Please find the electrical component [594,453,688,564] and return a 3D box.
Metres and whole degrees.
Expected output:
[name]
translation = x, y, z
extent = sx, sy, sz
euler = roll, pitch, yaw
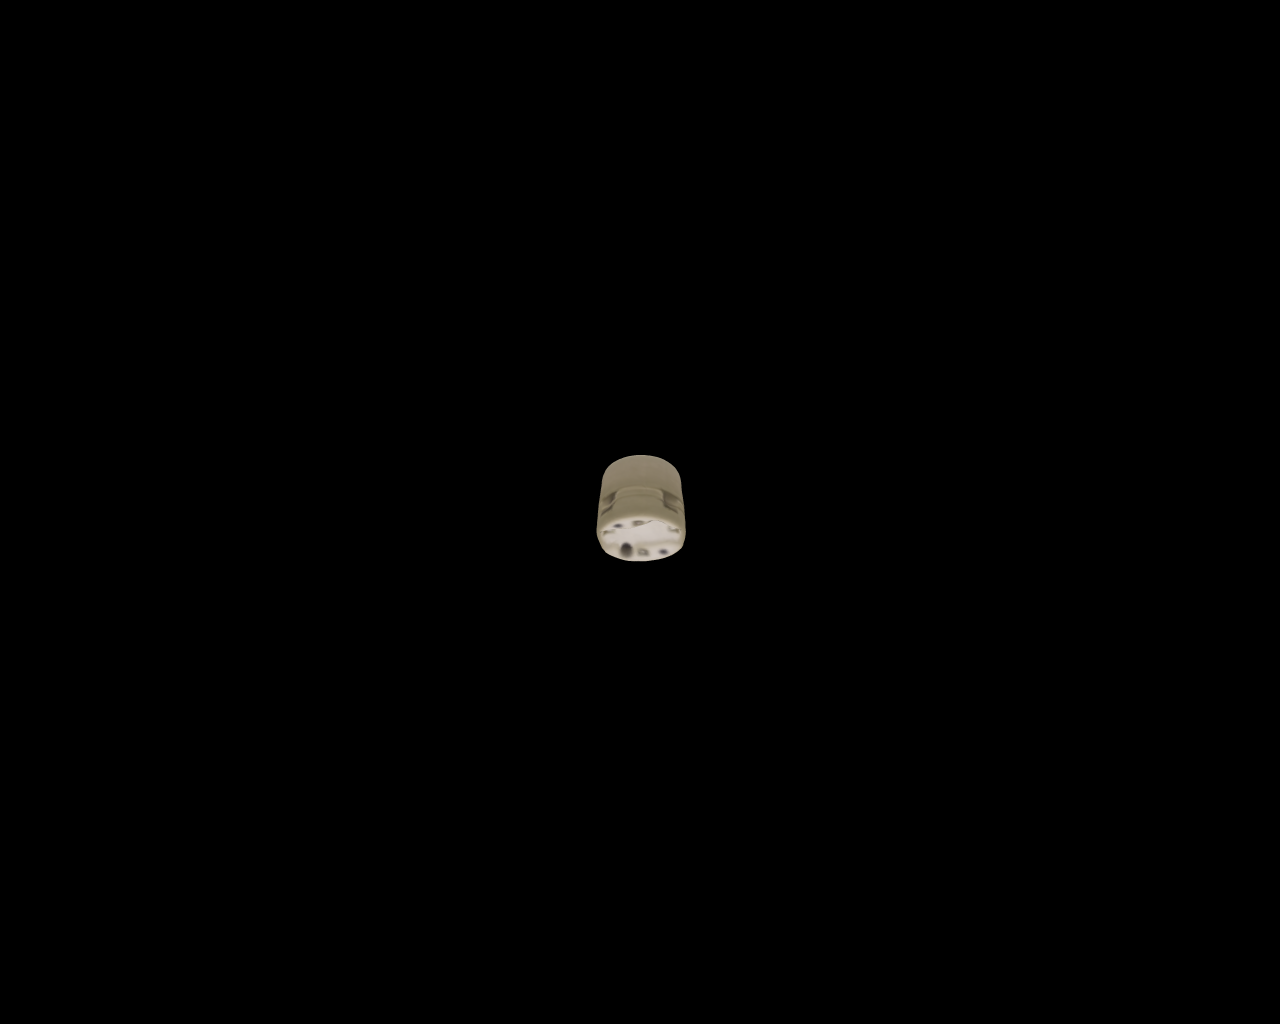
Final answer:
[electrical component]
translation = 0.001, -0.003, 0.650
extent = 0.055, 0.047, 0.055
euler = 0, -34, 0
